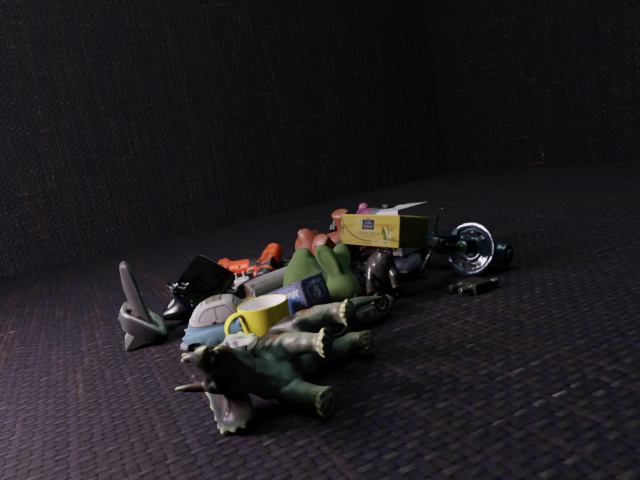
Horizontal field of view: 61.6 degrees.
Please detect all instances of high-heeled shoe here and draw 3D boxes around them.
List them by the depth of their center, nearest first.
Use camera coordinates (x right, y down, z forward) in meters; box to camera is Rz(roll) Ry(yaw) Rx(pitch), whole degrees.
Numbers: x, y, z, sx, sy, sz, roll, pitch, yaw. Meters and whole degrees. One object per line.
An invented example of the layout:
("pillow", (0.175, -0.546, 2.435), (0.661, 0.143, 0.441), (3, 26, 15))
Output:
("high-heeled shoe", (-0.325, 0.142, 1.326), (0.145, 0.086, 0.249), (-22, 11, -18))

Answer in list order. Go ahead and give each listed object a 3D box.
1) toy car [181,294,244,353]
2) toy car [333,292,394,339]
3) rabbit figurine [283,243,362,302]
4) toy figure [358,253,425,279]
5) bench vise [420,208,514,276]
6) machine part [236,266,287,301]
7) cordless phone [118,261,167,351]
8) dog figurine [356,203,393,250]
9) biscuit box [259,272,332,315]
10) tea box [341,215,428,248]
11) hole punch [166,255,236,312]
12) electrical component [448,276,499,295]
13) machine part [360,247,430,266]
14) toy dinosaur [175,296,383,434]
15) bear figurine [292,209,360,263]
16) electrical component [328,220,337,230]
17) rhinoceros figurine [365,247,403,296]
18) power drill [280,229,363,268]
("toy car", (-0.186, 0.154, 1.017), (0.162, 0.102, 0.109), (-9, 8, -4))
("toy car", (0.051, 0.139, 0.986), (0.202, 0.056, 0.074), (-16, 4, -37))
("rabbit figurine", (0.021, 0.084, 1.132), (0.170, 0.159, 0.121), (15, 13, 35))
("toy figure", (0.167, 0.070, 1.265), (0.155, 0.057, 0.064), (-14, 3, 15))
("bench vise", (0.302, 0.011, 1.209), (0.240, 0.128, 0.224), (6, 15, -45))
("machine part", (-0.107, 0.112, 1.252), (0.079, 0.079, 0.243), (-1, 14, 45))
("cordless phone", (-0.396, 0.129, 1.147), (0.089, 0.184, 0.147), (-18, 11, -15))
("dog figurine", (0.145, -0.023, 1.526), (0.108, 0.191, 0.219), (27, 12, -7))
("biscuit box", (-0.059, 0.118, 1.049), (0.063, 0.059, 0.203), (-17, -6, -35))
("tea box", (0.135, -0.020, 1.147), (0.098, 0.068, 0.170), (0, 2, -43))
("hole punch", (-0.256, 0.114, 1.204), (0.116, 0.142, 0.092), (-55, -12, -25))
("electrical component", (0.310, 0.090, 1.081), (0.094, 0.021, 0.063), (-14, 9, -18))
("machine part", (0.190, 0.046, 1.383), (0.179, 0.056, 0.179), (-10, 8, 1))
("toy dinosaur", (-0.041, 0.162, 0.795), (0.192, 0.131, 0.405), (-6, 4, 24))
("bear figurine", (-0.001, -0.001, 1.278), (0.196, 0.131, 0.120), (13, 56, 46))
("electrical component", (0.058, -0.039, 1.589), (0.048, 0.074, 0.119), (23, 44, -13))
("rhinoceros figurine", (0.127, 0.069, 1.132), (0.073, 0.112, 0.190), (-15, -11, 6))
("power drill", (0.011, 0.039, 1.450), (0.232, 0.086, 0.207), (-9, -20, -30))
